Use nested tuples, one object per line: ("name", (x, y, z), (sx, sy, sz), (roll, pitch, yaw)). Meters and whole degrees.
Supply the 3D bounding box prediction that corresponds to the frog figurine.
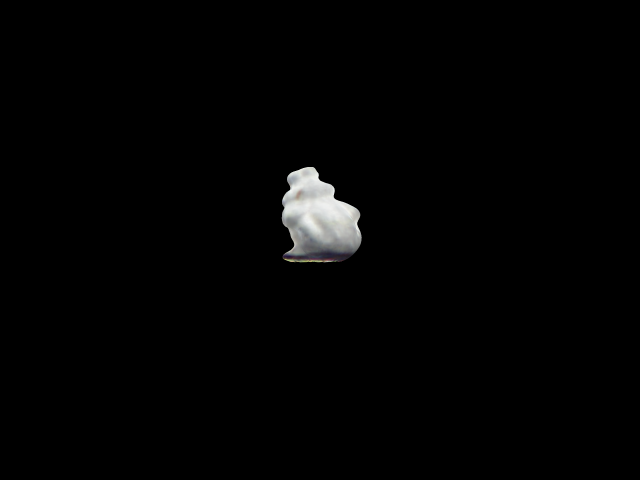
("frog figurine", (0.003, -0.043, 0.850), (0.137, 0.160, 0.122), (0, -1, -19))
